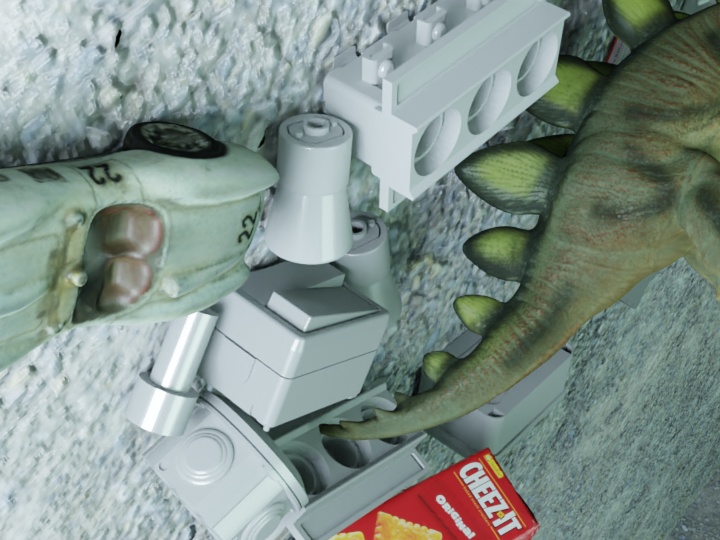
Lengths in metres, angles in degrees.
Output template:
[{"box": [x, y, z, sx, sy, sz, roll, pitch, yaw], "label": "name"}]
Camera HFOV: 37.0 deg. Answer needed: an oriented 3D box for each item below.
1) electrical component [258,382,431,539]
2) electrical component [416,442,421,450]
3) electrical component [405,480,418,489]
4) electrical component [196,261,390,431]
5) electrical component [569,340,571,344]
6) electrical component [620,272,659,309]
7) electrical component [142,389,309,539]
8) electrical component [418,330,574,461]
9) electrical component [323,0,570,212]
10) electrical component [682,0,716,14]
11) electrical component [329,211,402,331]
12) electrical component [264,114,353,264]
[{"box": [-0.023, 0.121, 0.657, 0.121, 0.078, 0.063, -20, 156, -51], "label": "electrical component"}, {"box": [0.011, 0.137, 0.760, 0.076, 0.047, 0.083, -3, 121, -59], "label": "electrical component"}, {"box": [0.023, 0.164, 0.810, 0.035, 0.035, 0.061, 71, 39, -58], "label": "electrical component"}, {"box": [-0.031, 0.032, 0.556, 0.096, 0.062, 0.061, -13, 130, -55], "label": "electrical component"}, {"box": [0.157, 0.066, 0.936, 0.040, 0.040, 0.078, -60, 153, 6], "label": "electrical component"}, {"box": [0.225, -0.005, 0.956, 0.050, 0.056, 0.089, -59, 154, 4], "label": "electrical component"}, {"box": [-0.069, 0.105, 0.554, 0.051, 0.080, 0.080, -43, 151, -17], "label": "electrical component"}, {"box": [0.103, 0.090, 0.829, 0.113, 0.078, 0.057, -34, 142, -38], "label": "electrical component"}, {"box": [0.042, -0.096, 0.538, 0.121, 0.063, 0.078, -40, 149, -31], "label": "electrical component"}, {"box": [0.276, -0.218, 0.818, 0.076, 0.047, 0.083, -28, 142, -43], "label": "electrical component"}, {"box": [0.000, 0.000, 0.599, 0.044, 0.044, 0.065, -41, 145, -29], "label": "electrical component"}, {"box": [-0.023, -0.041, 0.515, 0.044, 0.044, 0.065, -32, 139, -41], "label": "electrical component"}]
